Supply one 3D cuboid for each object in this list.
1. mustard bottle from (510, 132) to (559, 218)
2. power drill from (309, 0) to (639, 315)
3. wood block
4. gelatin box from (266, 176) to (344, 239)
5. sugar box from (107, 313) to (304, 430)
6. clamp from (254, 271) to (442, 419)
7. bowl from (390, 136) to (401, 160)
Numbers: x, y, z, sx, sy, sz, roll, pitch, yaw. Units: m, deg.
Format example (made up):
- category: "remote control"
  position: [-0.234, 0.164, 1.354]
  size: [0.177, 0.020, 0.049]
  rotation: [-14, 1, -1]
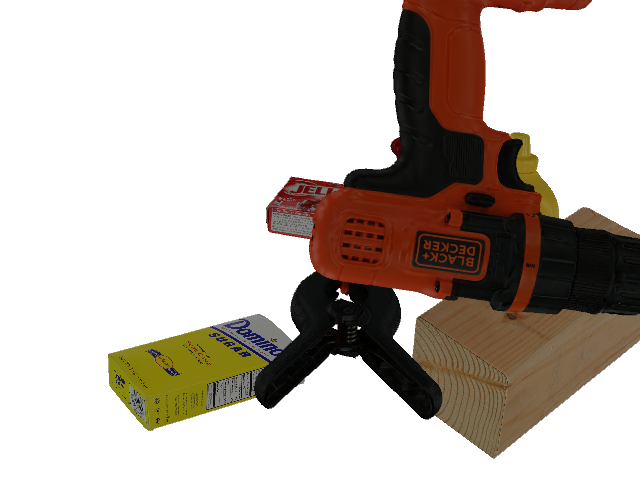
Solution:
- category: "mustard bottle"
  position: [0.183, -0.011, 1.050]
  size: [0.096, 0.192, 0.058]
  rotation: [12, 20, 21]
- category: "power drill"
  position: [0.095, -0.058, 0.534]
  size: [0.184, 0.188, 0.057]
  rotation: [8, 2, -4]
- category: "wood block"
  position: [0.175, 0.066, 0.847]
  size: [0.205, 0.090, 0.091]
  rotation: [-29, 46, -32]
- category: "gelatin box"
  position: [0.004, -0.027, 0.954]
  size: [0.089, 0.030, 0.073]
  rotation: [10, 26, 13]
- category: "sugar box"
  position: [-0.112, 0.127, 1.066]
  size: [0.175, 0.048, 0.093]
  rotation: [-16, 32, -30]
- category: "clamp"
  position: [0.028, 0.066, 0.741]
  size: [0.120, 0.039, 0.171]
  rotation: [14, 34, 2]
- category: "bowl"
  position: [0.161, -0.080, 1.281]
  size: [0.162, 0.055, 0.162]
  rotation: [6, 23, -3]
